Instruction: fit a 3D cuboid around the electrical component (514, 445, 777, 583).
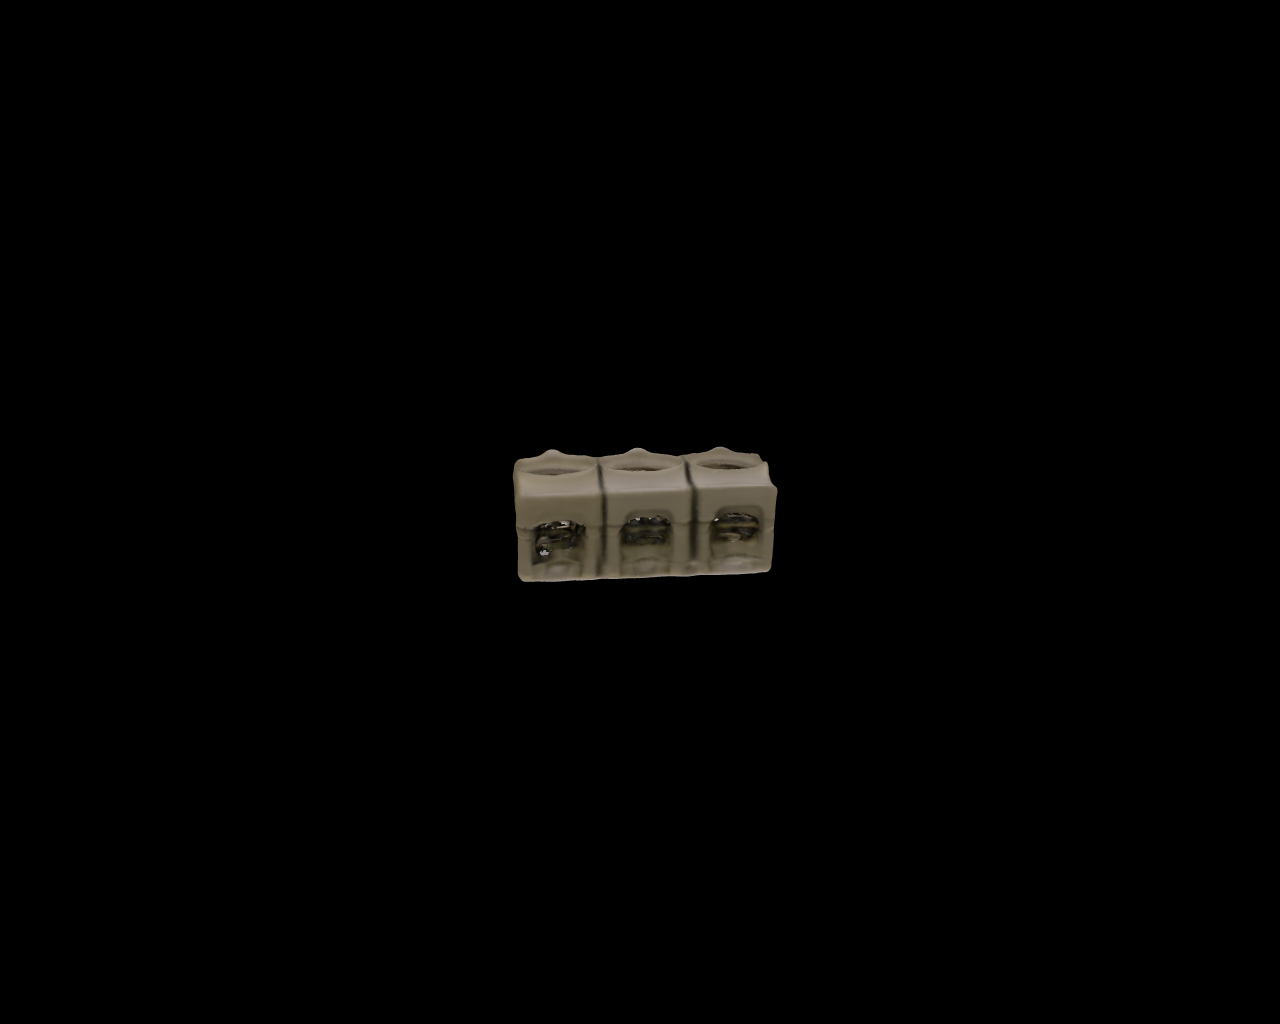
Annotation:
[{"bbox_3d":[0.001,-0.003,0.650,0.150,0.061,0.089,-1,16,-5],"label":"electrical component"}]
